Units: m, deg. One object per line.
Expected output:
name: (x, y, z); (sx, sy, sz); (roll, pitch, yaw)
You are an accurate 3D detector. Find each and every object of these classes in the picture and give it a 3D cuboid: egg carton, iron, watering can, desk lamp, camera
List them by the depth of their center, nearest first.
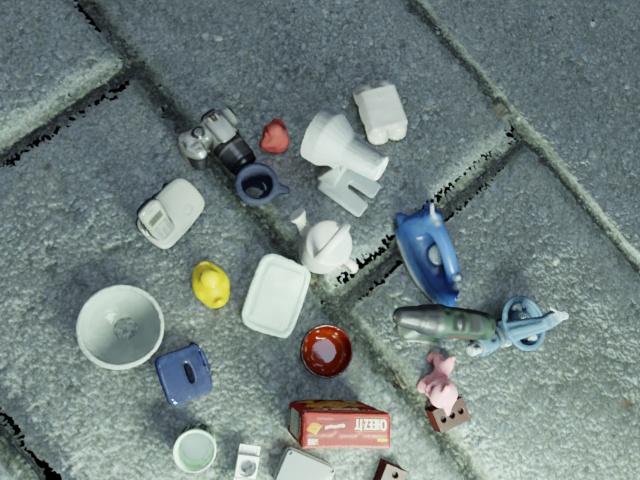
watering can: (0.010, 0.006, 1.200); (0.173, 0.194, 0.101); (20, 76, -6)
desk lamp: (0.055, -0.170, 1.232); (0.203, 0.213, 0.118); (35, 75, -2)
camera: (-0.216, -0.203, 1.246); (0.143, 0.100, 0.137); (-40, 89, -15)
iron: (0.266, 0.039, 1.270); (0.119, 0.141, 0.258); (-20, 84, -14)
egg carton: (0.143, -0.301, 1.349); (0.107, 0.069, 0.150); (-18, 83, -13)

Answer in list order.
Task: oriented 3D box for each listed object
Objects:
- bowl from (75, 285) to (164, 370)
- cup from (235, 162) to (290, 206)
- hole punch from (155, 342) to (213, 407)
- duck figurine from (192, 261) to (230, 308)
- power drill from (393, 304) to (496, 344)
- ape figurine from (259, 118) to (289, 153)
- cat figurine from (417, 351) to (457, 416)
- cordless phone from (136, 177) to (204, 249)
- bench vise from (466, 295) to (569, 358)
bowl: (-0.396, 0.175, 1.152); (0.167, 0.074, 0.167); (2, 79, -10)
cup: (-0.127, -0.110, 1.248); (0.118, 0.095, 0.092); (10, 78, -9)
hole punch: (-0.272, 0.267, 1.150); (0.101, 0.091, 0.108); (-20, 84, -14)
duck figurine: (-0.228, 0.090, 1.195); (0.077, 0.086, 0.104); (-23, 84, -14)
power drill: (0.236, 0.176, 1.204); (0.230, 0.208, 0.075); (5, 78, -10)
ape figurine: (-0.102, -0.236, 1.278); (0.078, 0.092, 0.076); (-42, 89, -15)
cat figurine: (0.264, 0.306, 1.231); (0.067, 0.117, 0.128); (22, 76, -6)
cordless phone: (-0.307, -0.067, 1.158); (0.094, 0.185, 0.148); (36, 75, -2)
bench vise: (0.424, 0.202, 1.229); (0.208, 0.219, 0.121); (-43, 89, -15)
